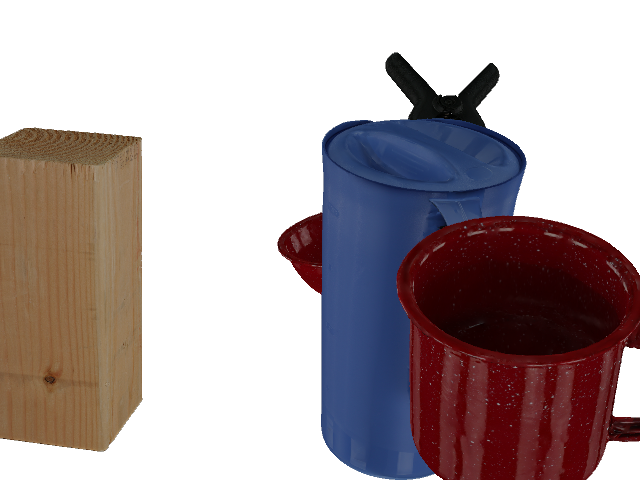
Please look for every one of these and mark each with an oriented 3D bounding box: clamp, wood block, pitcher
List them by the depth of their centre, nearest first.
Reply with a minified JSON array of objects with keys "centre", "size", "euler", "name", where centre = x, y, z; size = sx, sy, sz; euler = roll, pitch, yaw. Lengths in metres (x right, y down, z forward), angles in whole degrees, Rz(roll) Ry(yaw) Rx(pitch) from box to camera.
[{"centre":[0.062,0.047,0.735],"size":[0.145,0.243,0.149],"euler":[18,30,26],"name":"pitcher"},{"centre":[-0.181,0.032,0.755],"size":[0.091,0.206,0.090],"euler":[6,18,7],"name":"wood block"},{"centre":[0.117,-0.134,1.086],"size":[0.120,0.039,0.171],"euler":[8,45,7],"name":"clamp"}]

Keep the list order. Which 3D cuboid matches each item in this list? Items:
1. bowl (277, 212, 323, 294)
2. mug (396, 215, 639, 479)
[{"centre":[0.044,0.016,0.972],"size":[0.162,0.055,0.162],"euler":[-8,20,3],"name":"bowl"},{"centre":[0.088,0.050,0.423],"size":[0.117,0.081,0.093],"euler":[7,36,14],"name":"mug"}]
